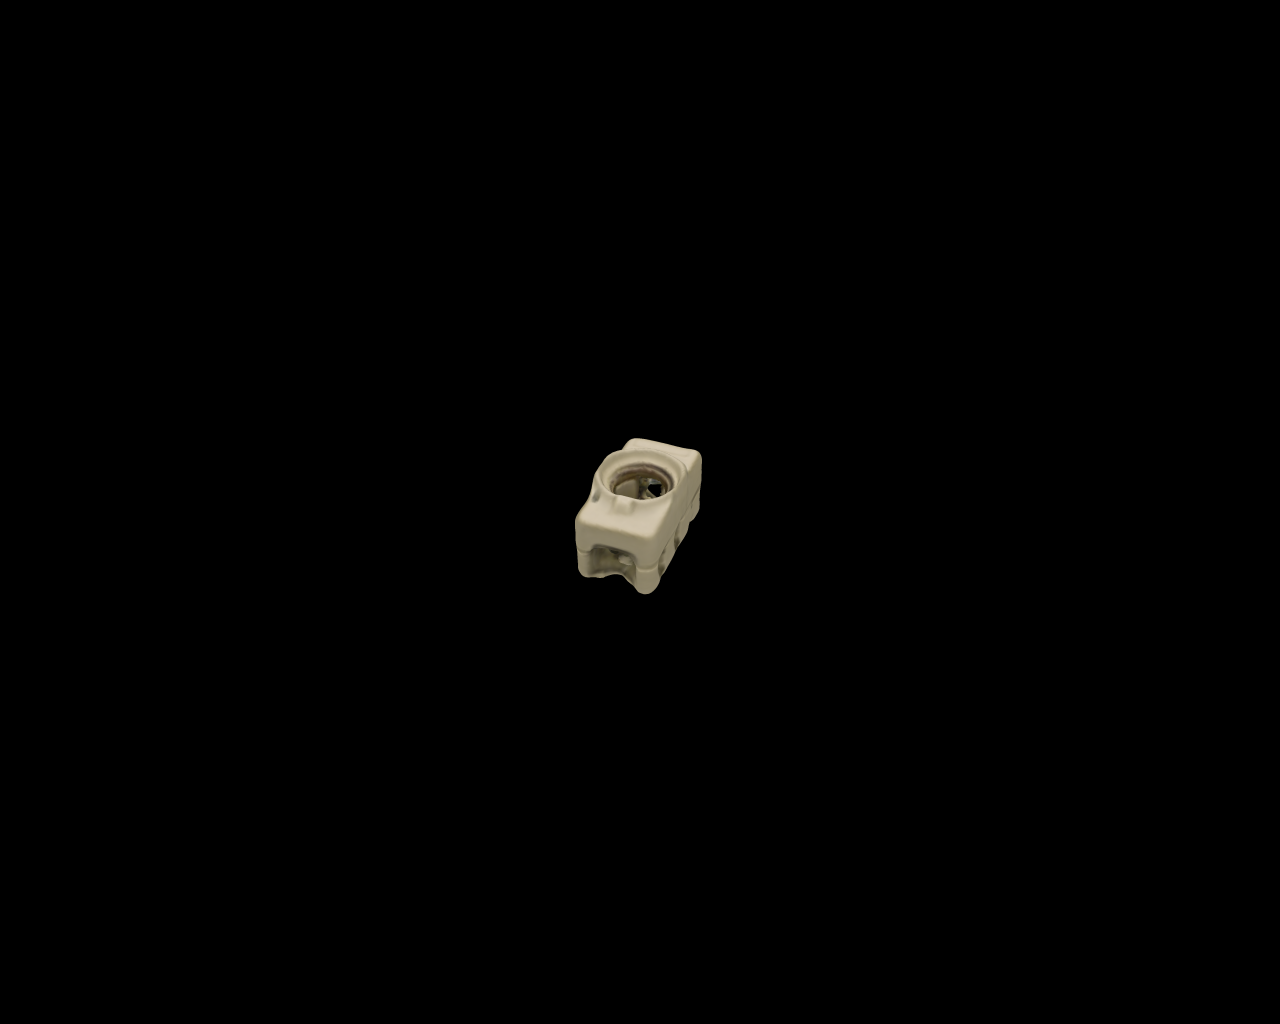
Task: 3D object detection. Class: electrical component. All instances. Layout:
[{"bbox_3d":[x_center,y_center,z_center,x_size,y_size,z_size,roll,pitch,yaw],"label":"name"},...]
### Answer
[{"bbox_3d":[0.001,-0.003,0.650,0.050,0.055,0.090,14,42,16],"label":"electrical component"}]
